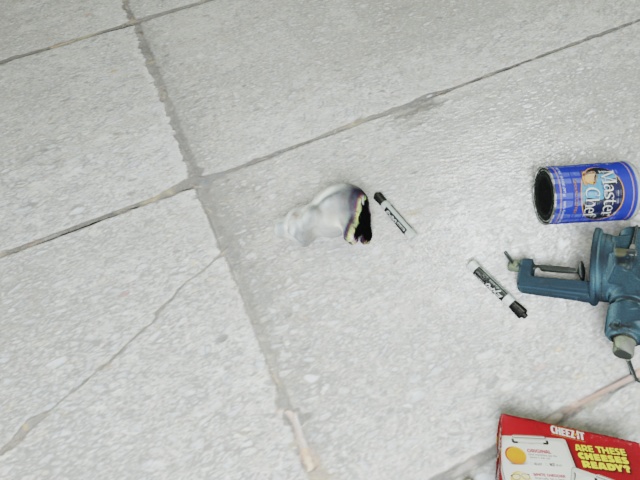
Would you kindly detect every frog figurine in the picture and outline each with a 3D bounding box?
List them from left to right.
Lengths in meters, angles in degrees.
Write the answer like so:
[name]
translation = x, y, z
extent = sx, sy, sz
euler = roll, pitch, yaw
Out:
[frog figurine]
translation = 0.003, -0.045, 0.896
extent = 0.160, 0.121, 0.139
euler = 9, 22, 23
